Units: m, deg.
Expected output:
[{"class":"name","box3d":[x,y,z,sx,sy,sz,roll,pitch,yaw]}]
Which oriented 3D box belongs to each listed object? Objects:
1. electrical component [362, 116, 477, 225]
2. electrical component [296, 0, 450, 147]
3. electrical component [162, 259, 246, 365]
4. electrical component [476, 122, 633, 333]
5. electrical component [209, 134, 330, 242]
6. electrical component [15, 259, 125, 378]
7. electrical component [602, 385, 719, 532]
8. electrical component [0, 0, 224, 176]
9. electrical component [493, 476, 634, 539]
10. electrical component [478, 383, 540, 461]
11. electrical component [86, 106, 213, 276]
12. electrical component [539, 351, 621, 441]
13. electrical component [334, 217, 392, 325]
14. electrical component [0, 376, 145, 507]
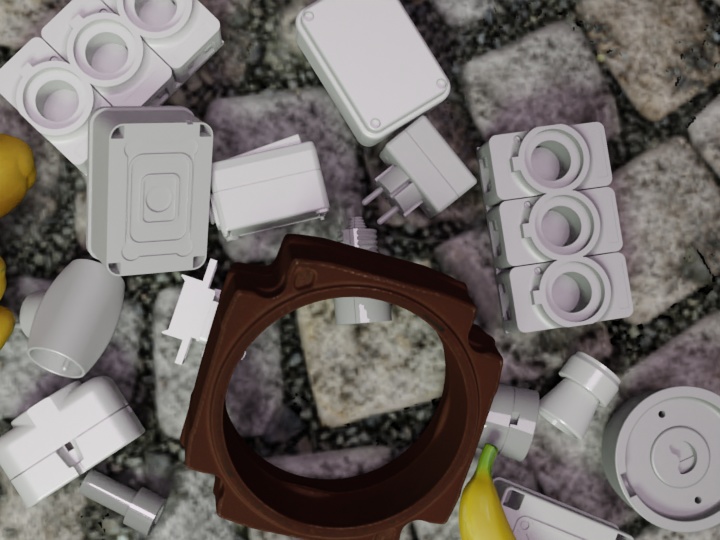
[{"class":"electrical component","box3d":[0.037,-0.067,0.826,0.077,0.047,0.065,-39,91,-6]},{"class":"electrical component","box3d":[0.009,-0.161,0.825,0.078,0.057,0.113,-32,90,-6]},{"class":"electrical component","box3d":[-0.110,0.036,0.809,0.064,0.042,0.081,19,86,-4]},{"class":"electrical component","box3d":[0.149,-0.031,0.827,0.089,0.062,0.150,-8,87,-6]},{"class":"electrical component","box3d":[-0.076,-0.060,0.808,0.096,0.062,0.061,-13,88,-6]},{"class":"electrical component","box3d":[-0.223,0.035,0.793,0.079,0.043,0.077,2,56,26]},{"class":"electrical component","box3d":[0.239,0.141,0.825,0.108,0.060,0.108,0,86,-5]},{"class":"electrical component","box3d":[-0.186,-0.156,0.804,0.089,0.062,0.150,44,84,-1]},{"class":"electrical component","box3d":[0.134,0.227,0.812,0.109,0.056,0.108,23,85,-4]},{"class":"electrical component","box3d":[0.106,0.113,0.819,0.047,0.055,0.055,14,85,0]},{"class":"electrical component","box3d":[-0.153,-0.059,0.773,0.078,0.057,0.113,-5,113,-29]},{"class":"electrical component","box3d":[0.168,0.097,0.829,0.045,0.045,0.055,38,84,-2]},{"class":"electrical component","box3d":[0.000,0.000,0.820,0.043,0.043,0.081,-4,87,-6]},{"class":"electrical component","box3d":[-0.215,0.121,0.787,0.095,0.054,0.059,-33,90,-6]}]
